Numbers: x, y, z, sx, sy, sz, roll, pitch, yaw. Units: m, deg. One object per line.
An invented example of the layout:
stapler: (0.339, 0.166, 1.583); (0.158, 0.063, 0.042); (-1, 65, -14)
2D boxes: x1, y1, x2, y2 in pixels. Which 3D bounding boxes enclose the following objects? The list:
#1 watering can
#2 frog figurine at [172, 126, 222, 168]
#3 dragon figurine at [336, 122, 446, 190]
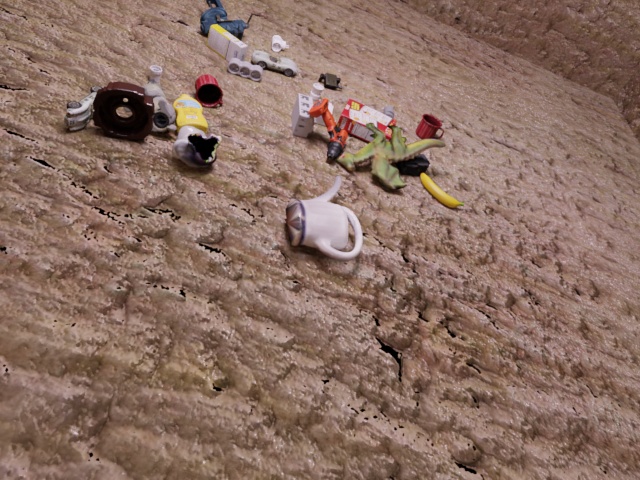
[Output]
watering can: (0.005, -0.075, 1.499); (0.224, 0.101, 0.356); (7, 44, -20)
frog figurine: (-0.383, -0.279, 1.544); (0.139, 0.121, 0.160); (-29, 28, -36)
dragon figurine: (0.262, -0.286, 1.846); (0.410, 0.120, 0.247); (7, 69, -7)
